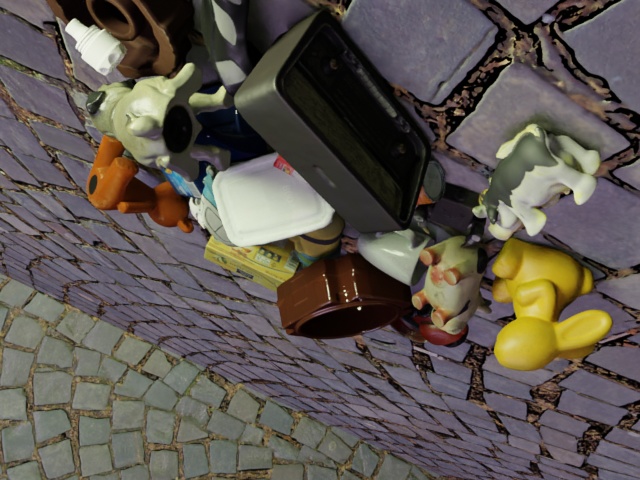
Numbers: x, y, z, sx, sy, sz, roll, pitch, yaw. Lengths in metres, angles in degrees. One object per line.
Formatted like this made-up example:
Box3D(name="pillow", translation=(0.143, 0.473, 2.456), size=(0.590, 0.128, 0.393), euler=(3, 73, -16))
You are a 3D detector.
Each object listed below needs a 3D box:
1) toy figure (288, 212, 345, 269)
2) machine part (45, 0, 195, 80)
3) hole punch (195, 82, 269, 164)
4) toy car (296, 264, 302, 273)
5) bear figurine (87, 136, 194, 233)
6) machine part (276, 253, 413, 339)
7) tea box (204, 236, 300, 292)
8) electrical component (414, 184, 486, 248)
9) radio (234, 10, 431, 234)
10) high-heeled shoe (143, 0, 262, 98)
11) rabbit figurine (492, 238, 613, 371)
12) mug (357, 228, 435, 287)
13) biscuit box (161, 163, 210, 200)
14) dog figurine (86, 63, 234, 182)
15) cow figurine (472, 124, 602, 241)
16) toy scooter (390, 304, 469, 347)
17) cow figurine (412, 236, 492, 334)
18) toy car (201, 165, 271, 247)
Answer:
Box3D(name="toy figure", translation=(0.000, -0.006, 0.886), size=(0.089, 0.082, 0.180), euler=(6, 146, 10))
Box3D(name="machine part", translation=(-0.232, -0.267, 0.620), size=(0.179, 0.056, 0.179), euler=(21, 154, 11))
Box3D(name="hole punch", translation=(-0.140, -0.142, 0.743), size=(0.142, 0.092, 0.115), euler=(-5, 146, 38))
Box3D(name="toy car", translation=(-0.013, 0.072, 1.068), size=(0.073, 0.056, 0.202), euler=(33, 155, -31))
Box3D(name="bear figurine", translation=(-0.309, -0.090, 0.973), size=(0.195, 0.120, 0.132), euler=(13, 121, -40))
Box3D(name="machine part", translation=(0.043, 0.106, 0.934), size=(0.201, 0.087, 0.201), euler=(11, 147, -39))
Box3D(name="tea box", translation=(-0.120, 0.021, 1.014), size=(0.170, 0.098, 0.068), euler=(27, 153, -1))
Box3D(name="electrical component", translation=(0.180, -0.032, 0.722), size=(0.102, 0.045, 0.078), euler=(23, 155, 2))
Box3D(name="radio", translation=(0.027, -0.120, 0.587), size=(0.073, 0.131, 0.229), euler=(-6, 141, 45))
Box3D(name="high-heeled shoe", translation=(-0.069, -0.236, 0.561), size=(0.145, 0.086, 0.248), euler=(-29, 149, 22))
Box3D(name="rabbit figurine", translation=(0.300, 0.106, 0.736), size=(0.163, 0.173, 0.121), euler=(21, 150, 16))
Box3D(name="mug", translation=(0.110, 0.010, 0.822), size=(0.107, 0.081, 0.109), euler=(23, 160, 25))
Box3D(name="biscuit box", translation=(-0.220, -0.144, 0.830), size=(0.059, 0.063, 0.202), euler=(14, 152, 19))
Box3D(name="dog figurine", translation=(-0.215, -0.138, 0.612), size=(0.191, 0.121, 0.172), euler=(10, -178, 18))
Box3D(name="cow figurine", translation=(0.224, -0.058, 0.610), size=(0.098, 0.068, 0.167), euler=(32, 150, -3))
Box3D(name="toy scooter", translation=(0.182, 0.143, 1.017), size=(0.184, 0.075, 0.135), euler=(-1, 143, 49))
Box3D(name="cow figurine", translation=(0.210, 0.072, 0.823), size=(0.086, 0.127, 0.194), euler=(44, 150, 37))
Box3D(name="toy car", translation=(-0.135, -0.043, 0.856), size=(0.161, 0.103, 0.109), euler=(42, -173, -15))
